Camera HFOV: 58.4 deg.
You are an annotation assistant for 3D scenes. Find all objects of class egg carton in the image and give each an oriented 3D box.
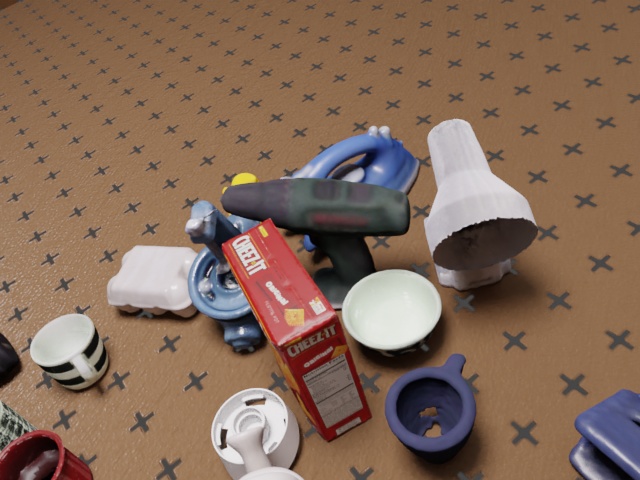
[{"bbox_3d":[-0.241,0.062,0.862,0.150,0.069,0.107,1,48,18],"label":"egg carton"}]

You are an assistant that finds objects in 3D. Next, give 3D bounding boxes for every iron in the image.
[{"bbox_3d":[0.049,-0.101,0.876,0.259,0.142,0.118,-36,48,-17],"label":"iron"}]

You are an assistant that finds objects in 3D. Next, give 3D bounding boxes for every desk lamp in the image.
[{"bbox_3d":[0.182,-0.029,0.716,0.118,0.214,0.203,-13,45,6],"label":"desk lamp"}]

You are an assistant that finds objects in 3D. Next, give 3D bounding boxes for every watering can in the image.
[{"bbox_3d":[-0.051,0.259,0.530,0.101,0.194,0.172,-38,48,-18],"label":"watering can"}]

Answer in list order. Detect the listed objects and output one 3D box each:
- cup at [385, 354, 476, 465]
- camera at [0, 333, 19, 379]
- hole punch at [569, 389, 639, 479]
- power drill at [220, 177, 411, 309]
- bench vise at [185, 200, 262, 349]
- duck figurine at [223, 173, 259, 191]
[{"bbox_3d":[0.127,0.187,0.614,0.091,0.095,0.118,19,56,31],"label":"cup"},{"bbox_3d":[-0.501,0.193,0.797,0.137,0.101,0.142,-34,47,-15],"label":"camera"},{"bbox_3d":[0.308,0.198,0.550,0.101,0.091,0.108,-34,47,-15],"label":"hole punch"},{"bbox_3d":[0.007,0.003,0.744,0.229,0.209,0.075,-5,47,13],"label":"power drill"},{"bbox_3d":[-0.132,0.012,0.770,0.121,0.220,0.207,-22,45,-3],"label":"bench vise"},{"bbox_3d":[-0.109,-0.072,0.936,0.104,0.086,0.077,-8,46,10],"label":"duck figurine"}]
